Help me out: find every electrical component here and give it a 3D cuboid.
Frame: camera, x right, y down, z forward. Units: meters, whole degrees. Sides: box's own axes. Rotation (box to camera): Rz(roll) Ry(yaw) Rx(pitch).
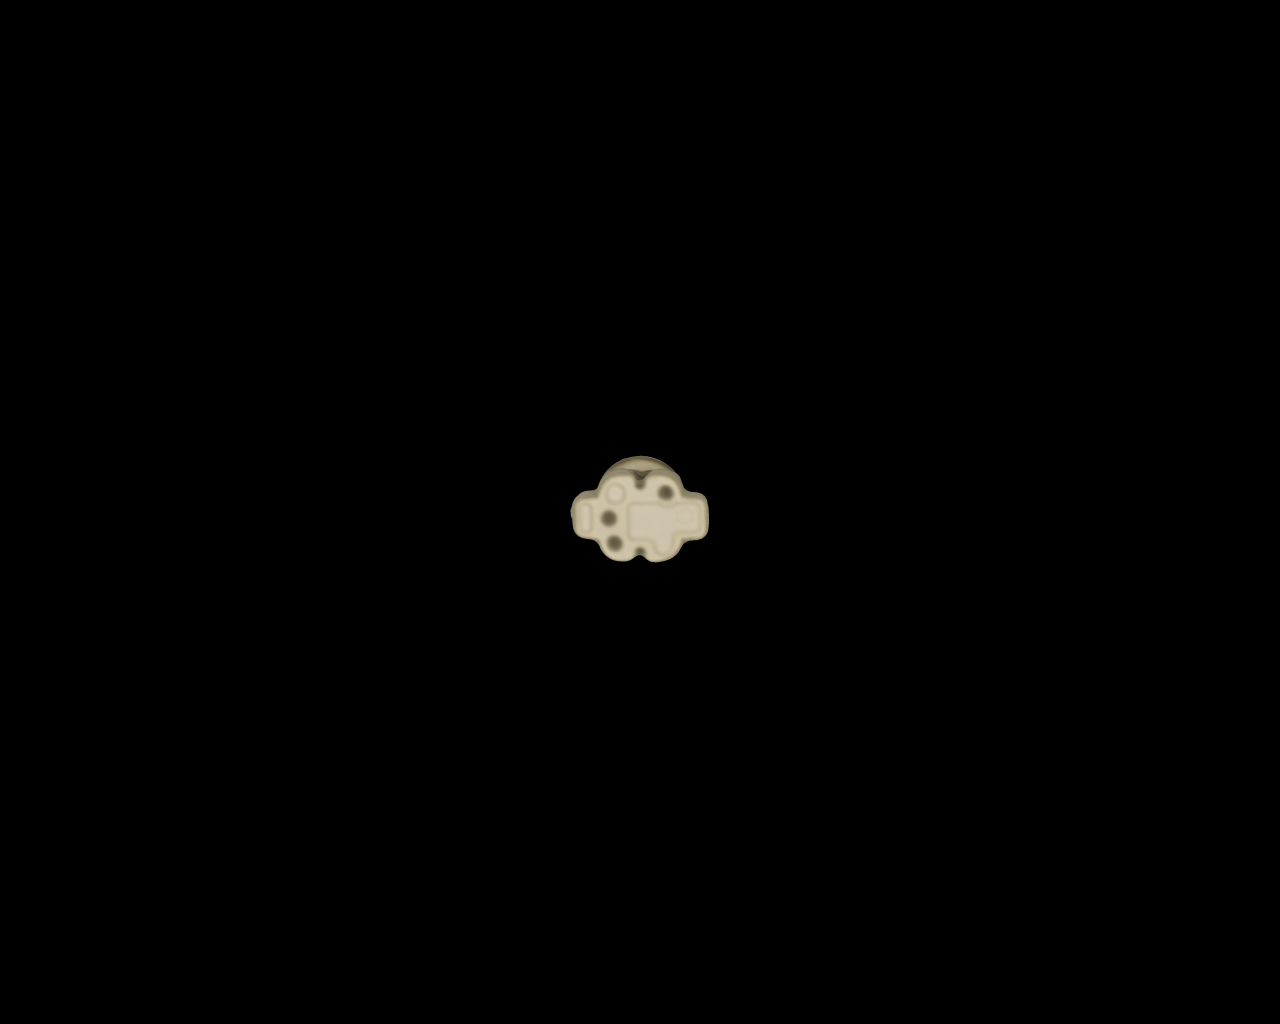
[{"bbox_3d":[0.001,-0.003,0.650,0.078,0.058,0.057,0,13,0],"label":"electrical component"}]
